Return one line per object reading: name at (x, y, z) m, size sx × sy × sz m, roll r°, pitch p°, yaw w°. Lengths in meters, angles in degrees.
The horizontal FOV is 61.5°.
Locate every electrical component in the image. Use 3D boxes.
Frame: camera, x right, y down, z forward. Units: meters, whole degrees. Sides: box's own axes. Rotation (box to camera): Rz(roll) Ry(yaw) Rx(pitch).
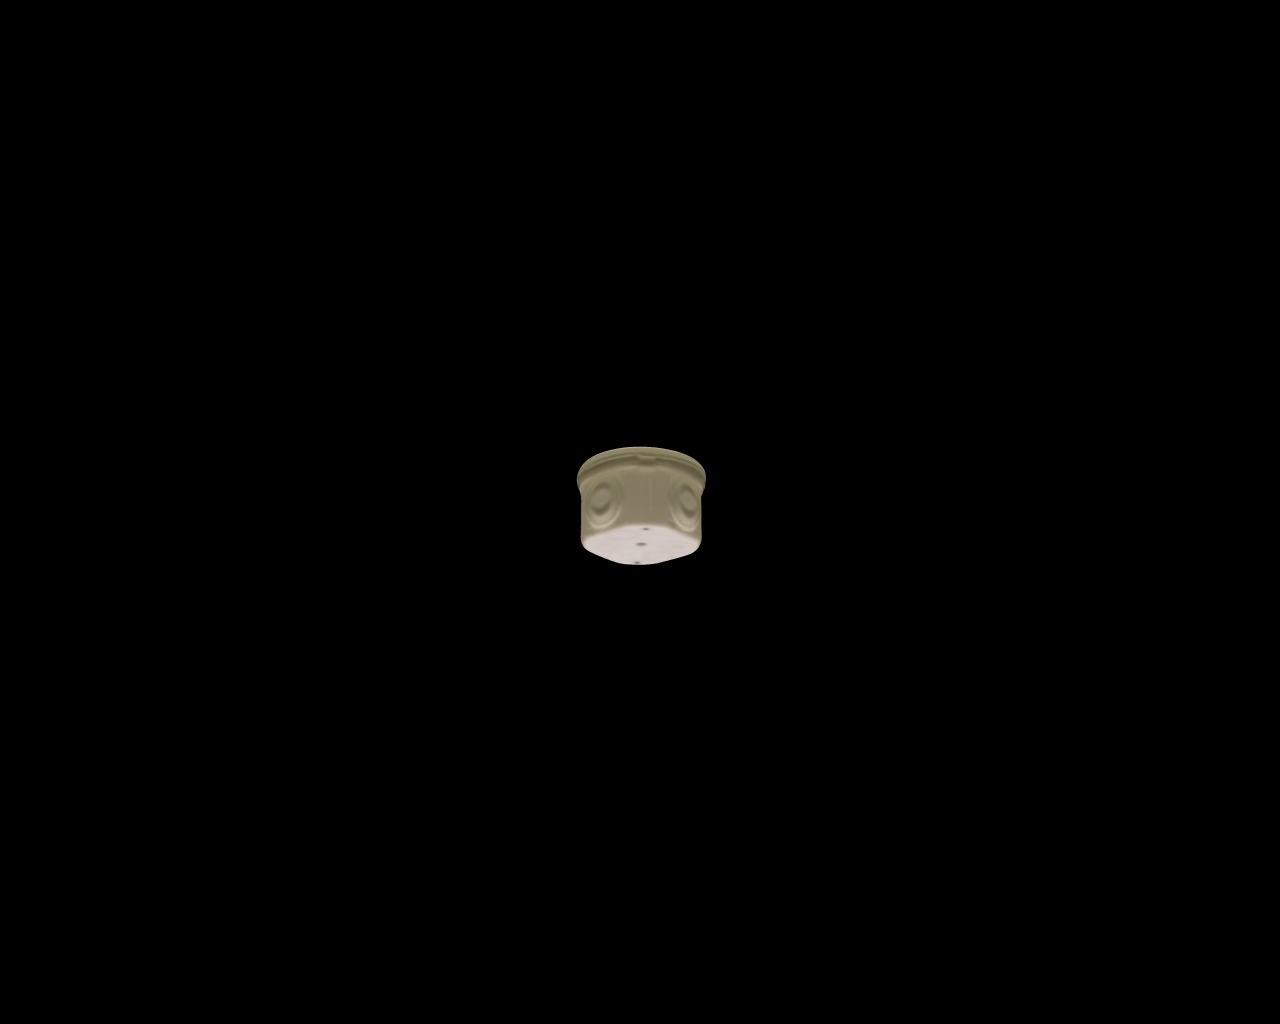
electrical component at (0.001, -0.003, 0.650) m, size 0.080 × 0.051 × 0.080 m, roll 0°, pitch -22°, yaw 0°
